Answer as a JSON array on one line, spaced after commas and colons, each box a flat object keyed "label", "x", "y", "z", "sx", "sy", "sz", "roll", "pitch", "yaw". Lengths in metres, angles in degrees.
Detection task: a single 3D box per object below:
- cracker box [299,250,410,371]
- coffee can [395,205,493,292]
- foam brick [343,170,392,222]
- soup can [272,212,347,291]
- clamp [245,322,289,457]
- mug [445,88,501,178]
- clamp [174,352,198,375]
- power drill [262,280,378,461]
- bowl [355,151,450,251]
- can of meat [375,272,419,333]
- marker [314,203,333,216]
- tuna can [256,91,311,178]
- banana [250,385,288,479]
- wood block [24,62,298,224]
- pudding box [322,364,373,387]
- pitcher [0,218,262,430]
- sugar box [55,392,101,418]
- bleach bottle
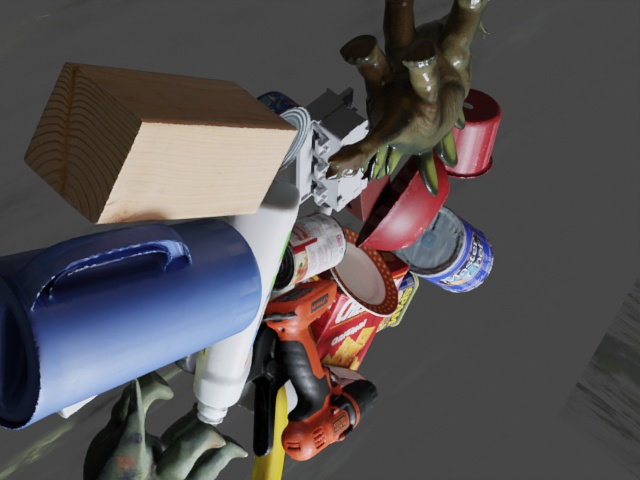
[{"label": "cracker box", "x": 0.016, "y": 0.118, "z": 1.426, "sx": 0.163, "sy": 0.072, "sz": 0.214, "roll": -20, "pitch": 141, "yaw": -52}, {"label": "coffee can", "x": 0.178, "y": 0.014, "z": 1.523, "sx": 0.103, "sy": 0.103, "sz": 0.140, "roll": -54, "pitch": 152, "yaw": 6}, {"label": "foam brick", "x": 0.046, "y": -0.069, "z": 1.235, "sx": 0.051, "sy": 0.053, "sz": 0.078, "roll": -44, "pitch": 155, "yaw": -18}, {"label": "soup can", "x": -0.025, "y": 0.011, "z": 1.201, "sx": 0.102, "sy": 0.069, "sz": 0.069, "roll": -22, "pitch": 143, "yaw": -51}, {"label": "clamp", "x": -0.074, "y": 0.151, "z": 1.241, "sx": 0.120, "sy": 0.039, "sz": 0.171, "roll": 51, "pitch": 44, "yaw": -41}, {"label": "mug", "x": 0.182, "y": -0.145, "z": 1.349, "sx": 0.117, "sy": 0.093, "sz": 0.081, "roll": -73, "pitch": 174, "yaw": -49}, {"label": "clamp", "x": -0.130, "y": 0.090, "z": 1.157, "sx": 0.164, "sy": 0.036, "sz": 0.210, "roll": -34, "pitch": 149, "yaw": -36}, {"label": "power drill", "x": 0.003, "y": 0.146, "z": 1.270, "sx": 0.184, "sy": 0.057, "sz": 0.187, "roll": -26, "pitch": 105, "yaw": -57}, {"label": "bowl", "x": 0.110, "y": -0.043, "z": 1.302, "sx": 0.162, "sy": 0.055, "sz": 0.162, "roll": -55, "pitch": -175, "yaw": 6}, {"label": "can of meat", "x": 0.084, "y": 0.086, "z": 1.526, "sx": 0.083, "sy": 0.057, "sz": 0.102, "roll": -19, "pitch": 141, "yaw": -50}, {"label": "marker", "x": -0.008, "y": 0.002, "z": 1.278, "sx": 0.020, "sy": 0.020, "sz": 0.121, "roll": -29, "pitch": 148, "yaw": -43}, {"label": "tuna can", "x": -0.050, "y": -0.100, "z": 1.033, "sx": 0.086, "sy": 0.034, "sz": 0.086, "roll": -41, "pitch": 155, "yaw": -24}, {"label": "banana", "x": -0.063, "y": 0.266, "z": 1.275, "sx": 0.069, "sy": 0.037, "sz": 0.197, "roll": 90, "pitch": 9, "yaw": -62}, {"label": "wood block", "x": -0.122, "y": -0.077, "z": 0.864, "sx": 0.205, "sy": 0.090, "sz": 0.091, "roll": -7, "pitch": 130, "yaw": -58}, {"label": "pudding box", "x": 0.014, "y": 0.213, "z": 1.414, "sx": 0.090, "sy": 0.039, "sz": 0.113, "roll": -56, "pitch": 155, "yaw": 7}, {"label": "pitcher", "x": -0.163, "y": 0.050, "z": 0.873, "sx": 0.242, "sy": 0.149, "sz": 0.145, "roll": -17, "pitch": 106, "yaw": -43}, {"label": "sugar box", "x": -0.189, "y": 0.074, "z": 0.987, "sx": 0.176, "sy": 0.048, "sz": 0.093, "roll": -34, "pitch": 129, "yaw": -31}, {"label": "bleach bottle", "x": -0.082, "y": 0.066, "z": 1.074, "sx": 0.102, "sy": 0.068, "sz": 0.251, "roll": -85, "pitch": -170, "yaw": -71}]
